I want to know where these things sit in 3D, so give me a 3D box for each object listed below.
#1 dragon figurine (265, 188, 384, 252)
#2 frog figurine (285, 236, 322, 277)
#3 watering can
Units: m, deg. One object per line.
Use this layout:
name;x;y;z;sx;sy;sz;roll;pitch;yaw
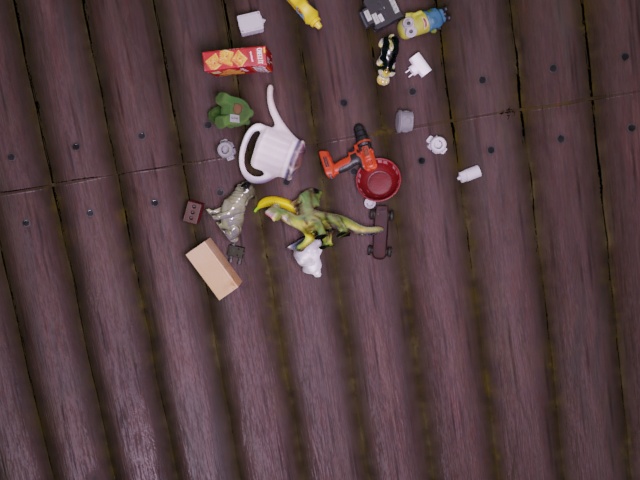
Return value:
dragon figurine;0.006;-0.091;1.814;0.412;0.119;0.247;-8;60;-24
frog figurine;-0.031;0.062;1.858;0.121;0.139;0.159;-29;95;22
watering can;-0.155;-0.355;1.828;0.224;0.104;0.346;21;97;-2
